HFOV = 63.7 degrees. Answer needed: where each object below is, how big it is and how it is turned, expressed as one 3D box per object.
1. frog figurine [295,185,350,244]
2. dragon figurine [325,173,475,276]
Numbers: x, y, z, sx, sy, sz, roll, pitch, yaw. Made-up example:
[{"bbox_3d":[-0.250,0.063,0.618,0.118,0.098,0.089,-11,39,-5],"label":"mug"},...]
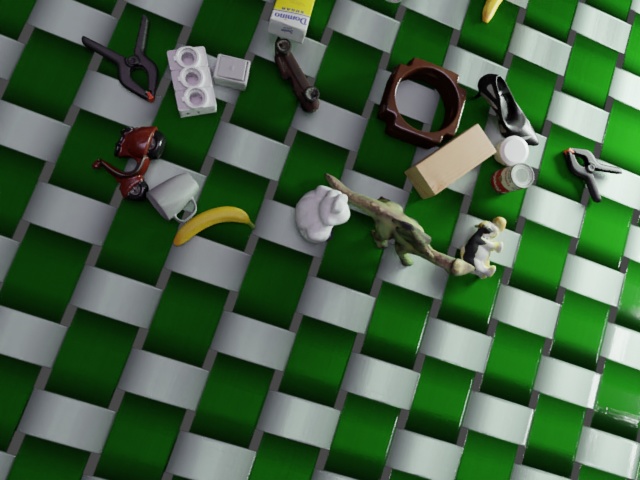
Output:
[{"bbox_3d":[0.004,-0.061,1.220,0.122,0.158,0.138,19,82,-7],"label":"frog figurine"},{"bbox_3d":[0.186,-0.036,1.216,0.409,0.243,0.123,35,86,-8],"label":"dragon figurine"}]
